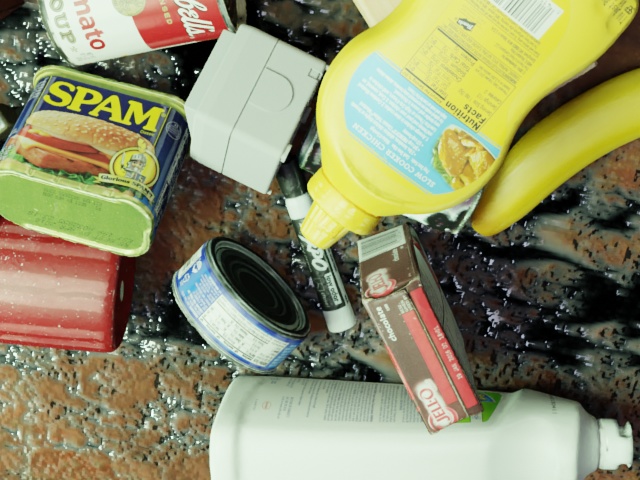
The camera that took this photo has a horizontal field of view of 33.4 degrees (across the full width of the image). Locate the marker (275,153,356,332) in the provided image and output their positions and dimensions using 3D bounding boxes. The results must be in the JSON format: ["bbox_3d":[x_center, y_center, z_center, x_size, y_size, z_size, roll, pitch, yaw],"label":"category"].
[{"bbox_3d":[-0.004,0.001,0.668,0.020,0.020,0.121,-16,107,11],"label":"marker"}]

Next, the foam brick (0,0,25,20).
[{"bbox_3d":[-0.224,-0.138,0.624,0.078,0.051,0.053,-29,104,14],"label":"foam brick"}]

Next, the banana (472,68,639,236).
[{"bbox_3d":[0.175,-0.060,0.618,0.198,0.037,0.069,-18,106,12],"label":"banana"}]

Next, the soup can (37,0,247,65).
[{"bbox_3d":[-0.099,-0.140,0.603,0.102,0.068,0.068,-9,108,10],"label":"soup can"}]

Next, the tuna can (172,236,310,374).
[{"bbox_3d":[-0.047,0.038,0.650,0.086,0.086,0.034,42,106,-9],"label":"tuna can"}]

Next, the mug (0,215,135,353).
[{"bbox_3d":[-0.159,0.014,0.660,0.081,0.093,0.117,6,74,-2],"label":"mug"}]

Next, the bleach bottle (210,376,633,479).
[{"bbox_3d":[0.064,0.127,0.660,0.251,0.102,0.068,0,108,7],"label":"bleach bottle"}]

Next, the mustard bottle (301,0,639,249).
[{"bbox_3d":[0.055,-0.070,0.519,0.096,0.058,0.192,36,108,-12],"label":"mustard bottle"}]

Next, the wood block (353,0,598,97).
[{"bbox_3d":[0.052,-0.163,0.567,0.091,0.090,0.206,-31,103,15],"label":"wood block"}]

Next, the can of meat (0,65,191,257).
[{"bbox_3d":[-0.132,-0.045,0.622,0.102,0.084,0.057,15,143,0],"label":"can of meat"}]

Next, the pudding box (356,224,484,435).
[{"bbox_3d":[0.057,0.048,0.628,0.039,0.113,0.090,-23,105,9],"label":"pudding box"}]
